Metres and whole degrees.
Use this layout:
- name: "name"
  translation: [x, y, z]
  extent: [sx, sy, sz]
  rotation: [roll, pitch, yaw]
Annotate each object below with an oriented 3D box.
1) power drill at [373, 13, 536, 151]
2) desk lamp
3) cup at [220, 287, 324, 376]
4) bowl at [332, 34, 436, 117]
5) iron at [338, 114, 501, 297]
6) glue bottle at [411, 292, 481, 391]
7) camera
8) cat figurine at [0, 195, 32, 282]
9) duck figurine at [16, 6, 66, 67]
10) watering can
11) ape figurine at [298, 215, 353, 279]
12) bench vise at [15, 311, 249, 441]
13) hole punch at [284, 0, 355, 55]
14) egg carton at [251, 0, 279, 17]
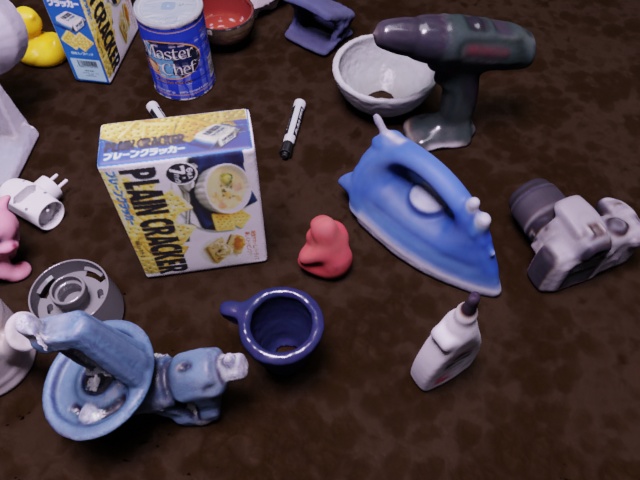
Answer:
- name: "power drill"
  translation: [0.179, -0.226, 0.813]
  extent: [0.230, 0.208, 0.075]
  rotation: [-9, 56, -8]
- name: "desk lamp"
  translation: [-0.473, -0.210, 0.785]
  extent: [0.118, 0.214, 0.203]
  rotation: [2, 55, 1]
- name: "cup"
  translation: [-0.054, 0.109, 0.642]
  extent: [0.117, 0.095, 0.092]
  rotation: [16, 56, 10]
- name: "bowl"
  translation: [0.102, -0.249, 0.909]
  extent: [0.167, 0.075, 0.167]
  rotation: [1, 55, -1]
- name: "iron"
  translation: [0.144, -0.048, 0.728]
  extent: [0.119, 0.141, 0.257]
  rotation: [-36, 63, -23]
- name: "glue bottle"
  translation: [0.142, 0.102, 0.604]
  extent: [0.078, 0.173, 0.037]
  rotation: [-29, 60, -19]
- name: "camera"
  translation: [0.322, -0.024, 0.740]
  extent: [0.143, 0.101, 0.136]
  rotation: [-18, 57, -13]
- name: "cat figurine"
  translation: [-0.412, 0.009, 0.691]
  extent: [0.128, 0.118, 0.067]
  rotation: [-39, 64, -24]
- name: "duck figurine"
  translation: [-0.477, -0.345, 0.957]
  extent: [0.104, 0.086, 0.077]
  rotation: [23, 58, 14]
- name: "watering can"
  translation: [-0.373, 0.084, 0.592]
  extent: [0.173, 0.194, 0.101]
  rotation: [-8, 55, -7]
- name: "ape figurine"
  translation: [0.007, 0.003, 0.720]
  extent: [0.078, 0.092, 0.076]
  rotation: [-28, 60, -19]
- name: "bench vise"
  translation: [-0.184, 0.113, 0.560]
  extent: [0.208, 0.220, 0.121]
  rotation: [-20, 57, -14]
- name: "hole punch"
  translation: [-0.002, -0.395, 0.999]
  extent: [0.108, 0.091, 0.101]
  rotation: [31, 60, 19]
- name: "egg carton"
  translation: [-0.111, -0.477, 1.067]
  extent: [0.107, 0.069, 0.150]
  rotation: [39, 63, 23]
